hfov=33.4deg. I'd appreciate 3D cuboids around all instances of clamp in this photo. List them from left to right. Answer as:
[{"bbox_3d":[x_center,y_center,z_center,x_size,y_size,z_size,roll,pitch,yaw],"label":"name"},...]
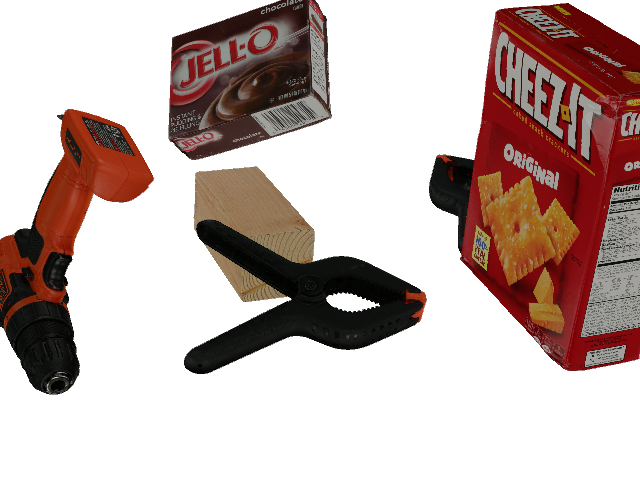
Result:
[{"bbox_3d":[-0.016,0.057,0.909,0.210,0.164,0.036,9,-44,-1],"label":"clamp"},{"bbox_3d":[0.168,-0.041,1.039,0.120,0.039,0.171,-7,34,-12],"label":"clamp"}]

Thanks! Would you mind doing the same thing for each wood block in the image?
[{"bbox_3d":[-0.089,-0.013,1.354,0.090,0.090,0.206,-6,28,-22],"label":"wood block"}]

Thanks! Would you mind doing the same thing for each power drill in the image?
[{"bbox_3d":[-0.202,0.005,0.849,0.057,0.188,0.185,16,25,-38],"label":"power drill"}]

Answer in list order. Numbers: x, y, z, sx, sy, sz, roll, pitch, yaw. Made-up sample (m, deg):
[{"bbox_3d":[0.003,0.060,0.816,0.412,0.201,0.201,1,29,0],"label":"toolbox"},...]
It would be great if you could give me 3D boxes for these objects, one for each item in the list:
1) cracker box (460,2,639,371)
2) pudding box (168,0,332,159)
[{"bbox_3d":[0.174,-0.040,0.761,0.072,0.214,0.164,-9,33,-19],"label":"cracker box"},{"bbox_3d":[-0.050,-0.114,0.742,0.114,0.090,0.039,-13,-30,19],"label":"pudding box"}]
